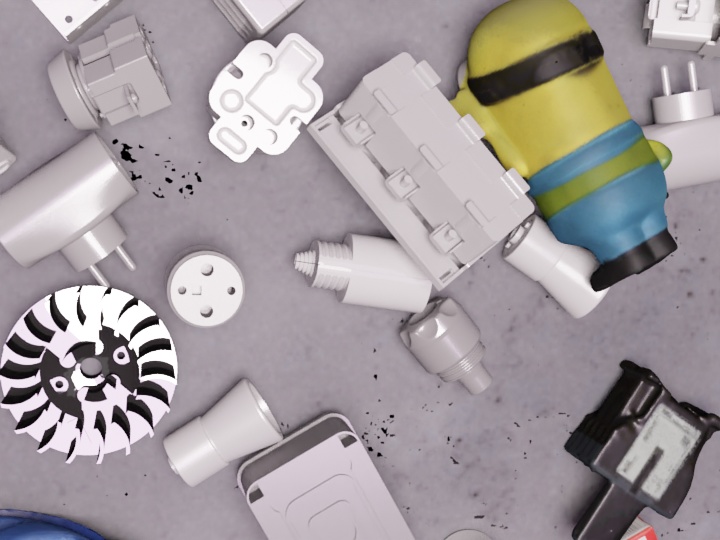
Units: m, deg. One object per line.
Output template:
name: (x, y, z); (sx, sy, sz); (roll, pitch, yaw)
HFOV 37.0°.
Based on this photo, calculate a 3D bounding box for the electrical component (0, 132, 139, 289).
electrical component: (-0.162, -0.026, 0.622); (0.077, 0.043, 0.079); (-35, 107, -4)

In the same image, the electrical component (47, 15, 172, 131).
electrical component: (-0.144, -0.109, 0.613); (0.055, 0.066, 0.048); (-23, 138, -1)

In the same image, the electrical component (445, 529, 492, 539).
electrical component: (0.075, 0.195, 0.684); (0.045, 0.055, 0.045); (-1, 95, -11)

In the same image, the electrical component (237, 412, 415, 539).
electrical component: (-0.017, 0.153, 0.660); (0.078, 0.057, 0.113); (-30, 100, -7)

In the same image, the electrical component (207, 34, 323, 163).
electrical component: (-0.058, -0.099, 0.629); (0.058, 0.057, 0.078); (39, 87, -12)

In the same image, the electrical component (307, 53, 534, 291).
electrical component: (0.040, -0.061, 0.630); (0.079, 0.063, 0.121); (-38, 87, -33)

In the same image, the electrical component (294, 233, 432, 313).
electrical component: (0.000, 0.000, 0.657); (0.081, 0.043, 0.043); (8, 93, -12)

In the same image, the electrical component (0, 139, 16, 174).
electrical component: (-0.240, -0.058, 0.576); (0.100, 0.099, 0.048); (-41, 88, -6)

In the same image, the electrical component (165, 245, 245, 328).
electrical component: (-0.092, 0.009, 0.633); (0.045, 0.055, 0.045); (-1, 95, -11)

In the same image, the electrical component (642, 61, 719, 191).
electrical component: (0.208, -0.093, 0.690); (0.077, 0.044, 0.079); (-11, 97, -10)

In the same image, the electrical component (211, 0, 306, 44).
electrical component: (-0.046, -0.174, 0.620); (0.077, 0.066, 0.047); (-40, 101, -6)

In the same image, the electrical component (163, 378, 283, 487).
electrical component: (-0.085, 0.101, 0.651); (0.065, 0.044, 0.044); (-32, 100, -2)

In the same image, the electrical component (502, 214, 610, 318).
electrical component: (0.124, -0.005, 0.684); (0.065, 0.044, 0.044); (35, 88, -7)

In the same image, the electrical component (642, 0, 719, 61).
electrical component: (0.217, -0.199, 0.671); (0.063, 0.079, 0.121); (8, 94, 10)

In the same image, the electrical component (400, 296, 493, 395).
electrical component: (0.058, 0.050, 0.673); (0.043, 0.043, 0.062); (-40, 103, -5)
